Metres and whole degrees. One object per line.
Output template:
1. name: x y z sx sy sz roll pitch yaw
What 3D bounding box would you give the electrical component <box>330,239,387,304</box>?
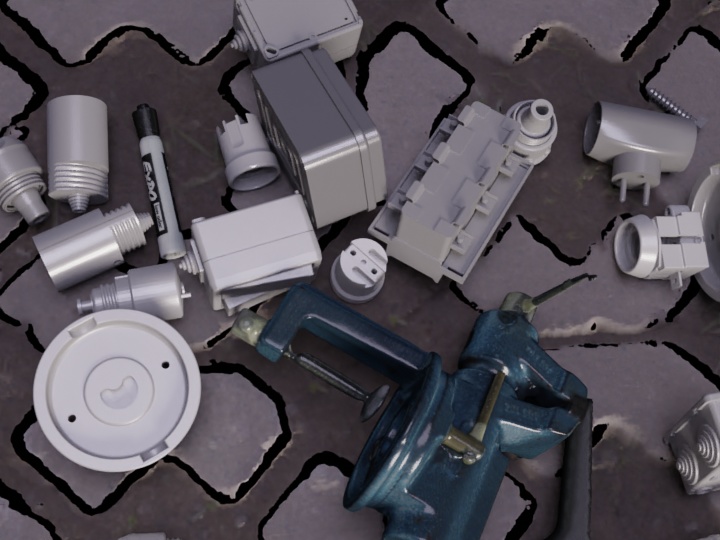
1. electrical component: 0.000 0.000 0.786 0.040 0.046 0.040 2 74 -7

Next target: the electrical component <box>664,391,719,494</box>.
1. electrical component: 0.277 0.120 0.764 0.100 0.099 0.048 -7 63 -10

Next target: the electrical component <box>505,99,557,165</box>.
1. electrical component: 0.131 -0.111 0.827 0.048 0.062 0.048 2 74 -7

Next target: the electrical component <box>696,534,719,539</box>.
1. electrical component: 0.239 0.210 0.766 0.061 0.035 0.035 -11 76 -9

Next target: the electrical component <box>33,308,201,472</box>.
1. electrical component: -0.163 0.085 0.732 0.108 0.060 0.108 2 74 -7

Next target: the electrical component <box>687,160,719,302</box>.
1. electrical component: 0.300 -0.030 0.807 0.060 0.108 0.108 -3 75 -15

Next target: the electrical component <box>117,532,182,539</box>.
1. electrical component: -0.131 0.196 0.715 0.062 0.043 0.043 0 74 -10

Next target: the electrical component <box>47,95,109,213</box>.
1. electrical component: -0.205 -0.081 0.782 0.043 0.043 0.081 -3 75 -9

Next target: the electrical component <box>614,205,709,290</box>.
1. electrical component: 0.229 -0.018 0.824 0.055 0.048 0.066 0 74 -16

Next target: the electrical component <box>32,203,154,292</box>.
1. electrical component: -0.187 -0.021 0.768 0.081 0.043 0.043 -26 79 -14

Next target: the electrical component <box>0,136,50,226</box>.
1. electrical component: -0.247 -0.061 0.771 0.043 0.043 0.062 -34 83 -15

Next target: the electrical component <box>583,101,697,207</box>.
1. electrical component: 0.217 -0.088 0.841 0.077 0.044 0.079 10 73 -5

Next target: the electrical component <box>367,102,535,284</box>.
1. electrical component: 0.071 -0.060 0.790 0.079 0.063 0.121 29 61 9

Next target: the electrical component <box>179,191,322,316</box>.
1. electrical component: -0.080 -0.008 0.769 0.096 0.061 0.061 -17 77 -12

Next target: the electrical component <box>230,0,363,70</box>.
1. electrical component: -0.055 -0.183 0.822 0.096 0.061 0.061 -24 79 -14

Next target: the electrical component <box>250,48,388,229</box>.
1. electrical component: -0.029 -0.097 0.776 0.057 0.078 0.113 -22 53 -10

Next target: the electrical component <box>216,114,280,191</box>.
1. electrical component: -0.085 -0.088 0.803 0.040 0.040 0.046 -16 72 -12

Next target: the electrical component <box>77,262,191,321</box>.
1. electrical component: -0.160 0.019 0.762 0.078 0.040 0.040 -10 76 -10
